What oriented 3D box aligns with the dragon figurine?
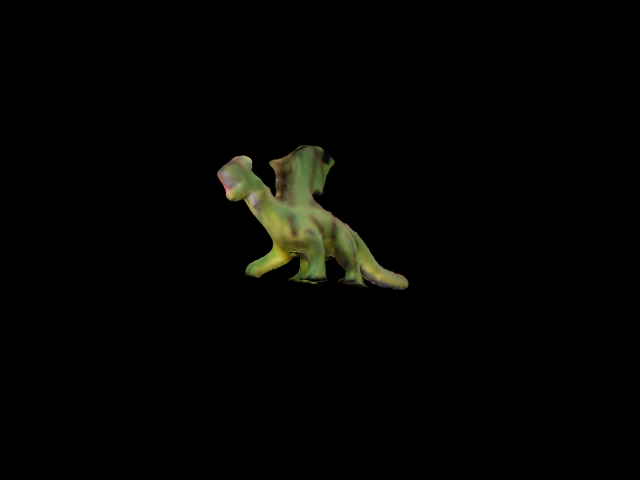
[{"bbox_3d":[0.003,-0.043,0.850,0.409,0.245,0.121,9,-15,-42],"label":"dragon figurine"}]
